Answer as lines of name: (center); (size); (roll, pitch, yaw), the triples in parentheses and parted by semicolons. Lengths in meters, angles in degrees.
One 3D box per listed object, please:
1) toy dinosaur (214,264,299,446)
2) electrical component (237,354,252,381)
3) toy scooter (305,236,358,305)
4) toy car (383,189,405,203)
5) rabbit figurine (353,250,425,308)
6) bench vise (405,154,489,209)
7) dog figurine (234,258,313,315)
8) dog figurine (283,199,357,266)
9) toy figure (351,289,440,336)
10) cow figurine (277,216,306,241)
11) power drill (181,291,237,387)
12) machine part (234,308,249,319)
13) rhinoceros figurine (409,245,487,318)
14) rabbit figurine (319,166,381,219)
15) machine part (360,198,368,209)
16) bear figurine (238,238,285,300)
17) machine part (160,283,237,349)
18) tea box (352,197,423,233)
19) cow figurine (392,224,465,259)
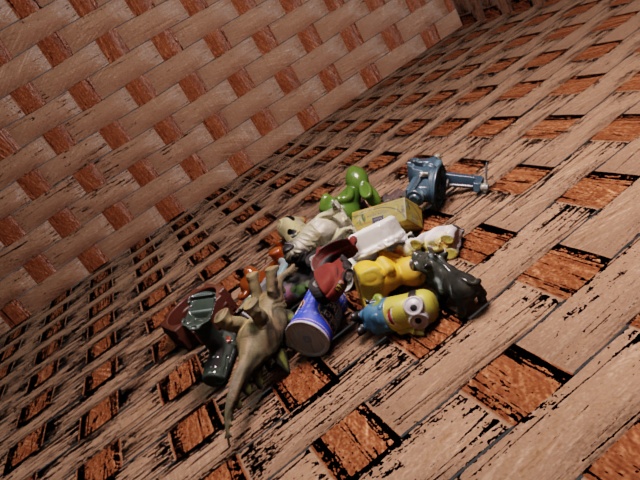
toy dinosaur: (-0.131, 0.211, 1.178); (0.105, 0.198, 0.471); (-16, 26, 32)
electrical component: (-0.155, 0.268, 1.249); (0.045, 0.078, 0.102); (-20, 17, 28)
toy scooter: (0.035, 0.055, 1.194); (0.135, 0.075, 0.184); (-35, 31, 13)
toy car: (0.198, -0.089, 1.600); (0.089, 0.053, 0.202); (-5, 32, 43)
rabbit figurine: (0.166, 0.086, 1.217); (0.173, 0.121, 0.162); (-16, 13, 1)
bench vise: (0.349, -0.164, 1.484); (0.241, 0.128, 0.223); (7, 29, 28)
dog figurine: (-0.120, 0.159, 1.415); (0.219, 0.108, 0.192); (-47, 28, -24)
dog figurine: (-0.005, -0.007, 1.412); (0.190, 0.121, 0.172); (-33, -15, 9)
toy figure: (0.155, 0.147, 1.102); (0.180, 0.082, 0.089); (-19, 27, 35)
cow figurine: (-0.062, -0.005, 1.514); (0.195, 0.127, 0.085); (46, 120, 48)
power drill: (-0.260, 0.224, 1.319); (0.086, 0.207, 0.232); (-4, 39, 8)
machine part: (-0.149, 0.213, 1.334); (0.139, 0.039, 0.084); (25, 52, 13)
rhinoceros figurine: (0.250, 0.078, 1.086); (0.073, 0.112, 0.190); (-37, 30, -9)
rabbit figurine: (0.094, -0.136, 1.574); (0.159, 0.121, 0.170); (19, 86, 36)
machine part: (0.074, -0.072, 1.719); (0.179, 0.056, 0.179); (-27, 23, 13)
bear figurine: (-0.168, 0.091, 1.594); (0.196, 0.131, 0.120); (-18, 16, 17)
machine part: (-0.362, 0.226, 1.609); (0.201, 0.087, 0.201); (-41, 24, -27)
tea box: (0.181, -0.051, 1.454); (0.170, 0.098, 0.068); (-17, 65, 36)
cow figurine: (0.259, 0.005, 1.289); (0.167, 0.068, 0.098); (-11, 24, 35)
